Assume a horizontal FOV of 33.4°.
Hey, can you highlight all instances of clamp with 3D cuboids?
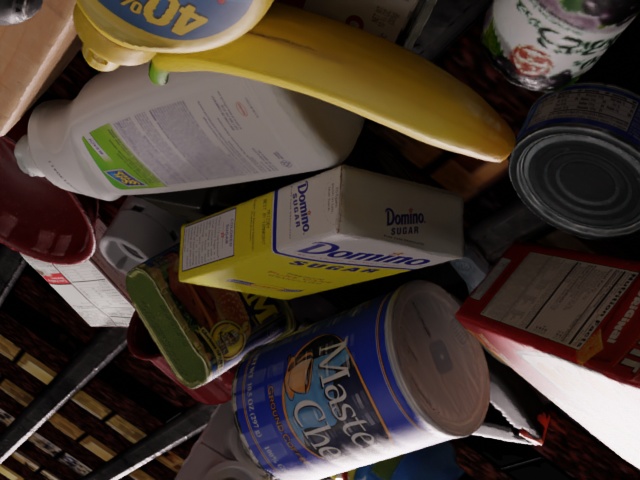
[{"bbox_3d":[0.074,0.084,0.773,0.210,0.036,0.165,24,140,5],"label":"clamp"}]

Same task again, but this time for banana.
[{"bbox_3d":[-0.007,-0.080,0.489,0.198,0.037,0.069,18,170,24],"label":"banana"}]

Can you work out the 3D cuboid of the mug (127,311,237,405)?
[{"bbox_3d":[-0.089,0.084,0.850,0.081,0.093,0.117,49,175,-35],"label":"mug"}]

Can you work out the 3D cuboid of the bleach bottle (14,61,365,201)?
[{"bbox_3d":[-0.100,-0.075,0.646,0.251,0.068,0.102,-7,133,37],"label":"bleach bottle"}]

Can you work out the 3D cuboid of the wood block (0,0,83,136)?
[{"bbox_3d":[-0.164,-0.152,0.595,0.090,0.090,0.206,40,147,-13],"label":"wood block"}]

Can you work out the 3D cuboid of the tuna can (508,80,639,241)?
[{"bbox_3d":[0.142,-0.039,0.550,0.086,0.033,0.086,22,147,15],"label":"tuna can"}]

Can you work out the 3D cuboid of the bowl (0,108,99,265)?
[{"bbox_3d":[-0.227,-0.053,0.815,0.162,0.055,0.162,22,147,15],"label":"bowl"}]

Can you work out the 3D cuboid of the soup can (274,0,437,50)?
[{"bbox_3d":[0.003,-0.126,0.513,0.102,0.068,0.069,27,148,4],"label":"soup can"}]

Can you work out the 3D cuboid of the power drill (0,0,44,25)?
[{"bbox_3d":[-0.167,-0.204,0.446,0.184,0.188,0.057,29,-170,4],"label":"power drill"}]

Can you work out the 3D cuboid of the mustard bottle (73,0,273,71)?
[{"bbox_3d":[-0.053,-0.128,0.417,0.096,0.058,0.192,30,140,-15],"label":"mustard bottle"}]

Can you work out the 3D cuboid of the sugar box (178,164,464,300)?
[{"bbox_3d":[-0.004,0.001,0.656,0.093,0.048,0.177,11,166,-34],"label":"sugar box"}]

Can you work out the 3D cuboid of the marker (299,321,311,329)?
[{"bbox_3d":[0.036,0.099,0.844,0.121,0.020,0.020,27,148,7],"label":"marker"}]

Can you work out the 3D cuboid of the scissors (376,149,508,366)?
[{"bbox_3d":[0.111,0.017,0.671,0.096,0.016,0.201,3,139,35],"label":"scissors"}]

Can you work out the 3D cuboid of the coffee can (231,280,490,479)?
[{"bbox_3d":[0.026,0.097,0.707,0.141,0.102,0.102,-26,120,35],"label":"coffee can"}]

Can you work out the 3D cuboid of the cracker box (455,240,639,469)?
[{"bbox_3d":[0.187,0.078,0.566,0.164,0.072,0.214,40,174,-14],"label":"cracker box"}]

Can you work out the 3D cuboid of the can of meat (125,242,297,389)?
[{"bbox_3d":[-0.081,0.045,0.772,0.102,0.083,0.058,59,146,1],"label":"can of meat"}]

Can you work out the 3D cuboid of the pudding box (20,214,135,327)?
[{"bbox_3d":[-0.194,0.028,0.919,0.090,0.039,0.113,-3,137,40],"label":"pudding box"}]
